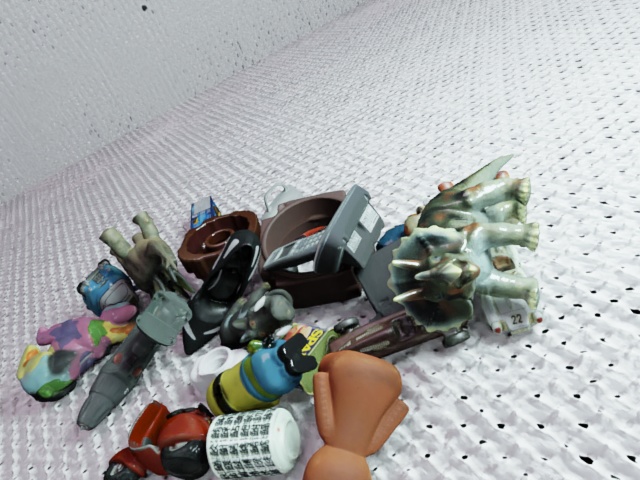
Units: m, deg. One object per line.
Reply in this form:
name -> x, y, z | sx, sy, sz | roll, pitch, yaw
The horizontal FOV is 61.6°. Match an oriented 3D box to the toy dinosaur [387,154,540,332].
toy dinosaur -> 0.198, -0.013, 0.750 | 0.192, 0.131, 0.405 | 0, 30, 14

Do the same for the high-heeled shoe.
high-heeled shoe -> -0.170, 0.098, 0.923 | 0.248, 0.086, 0.145 | -68, 17, -3

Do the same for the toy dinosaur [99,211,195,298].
toy dinosaur -> -0.331, 0.046, 1.060 | 0.105, 0.198, 0.471 | -37, 0, -19

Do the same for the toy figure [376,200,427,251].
toy figure -> 0.166, -0.017, 0.961 | 0.154, 0.064, 0.058 | -35, -6, -24

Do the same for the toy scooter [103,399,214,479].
toy scooter -> -0.220, 0.282, 0.777 | 0.184, 0.075, 0.135 | -21, 29, 17

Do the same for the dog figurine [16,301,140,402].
dog figurine -> -0.440, 0.202, 1.033 | 0.219, 0.108, 0.192 | -19, 30, 6

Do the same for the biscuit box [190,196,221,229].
biscuit box -> -0.277, -0.036, 1.318 | 0.059, 0.062, 0.203 | -25, 31, 1

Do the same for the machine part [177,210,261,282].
machine part -> -0.196, 0.008, 1.079 | 0.179, 0.056, 0.179 | -14, 32, 9

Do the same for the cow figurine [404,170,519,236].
cow figurine -> 0.237, -0.034, 0.900 | 0.195, 0.085, 0.127 | -12, 59, 1

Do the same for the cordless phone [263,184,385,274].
cordless phone -> -0.002, -0.003, 0.868 | 0.184, 0.088, 0.146 | -17, 31, 40

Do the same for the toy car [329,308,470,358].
toy car -> 0.109, 0.128, 0.751 | 0.202, 0.053, 0.089 | -21, 70, 6

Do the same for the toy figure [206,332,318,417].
toy figure -> -0.086, 0.188, 0.737 | 0.180, 0.089, 0.082 | -40, 48, 38

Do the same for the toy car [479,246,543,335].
toy car -> 0.261, 0.058, 0.775 | 0.074, 0.056, 0.202 | -17, 31, 14

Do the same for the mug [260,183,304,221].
mug -> -0.083, -0.066, 1.185 | 0.107, 0.109, 0.081 | -46, 37, -6

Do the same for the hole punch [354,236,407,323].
hole punch -> 0.126, 0.075, 0.839 | 0.142, 0.092, 0.116 | -27, 63, -2

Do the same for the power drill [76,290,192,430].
power drill -> -0.309, 0.194, 0.915 | 0.207, 0.086, 0.232 | -53, 8, 34

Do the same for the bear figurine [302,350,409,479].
bear figurine -> 0.034, 0.237, 0.640 | 0.120, 0.132, 0.196 | 15, 73, 3

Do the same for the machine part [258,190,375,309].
machine part -> -0.005, 0.012, 0.960 | 0.202, 0.087, 0.201 | -11, 48, 9

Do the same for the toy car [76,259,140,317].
toy car -> -0.441, 0.116, 1.154 | 0.103, 0.161, 0.109 | 32, 64, 11

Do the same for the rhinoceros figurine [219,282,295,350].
rhinoceros figurine -> -0.103, 0.126, 0.863 | 0.190, 0.073, 0.112 | -31, 8, 47
